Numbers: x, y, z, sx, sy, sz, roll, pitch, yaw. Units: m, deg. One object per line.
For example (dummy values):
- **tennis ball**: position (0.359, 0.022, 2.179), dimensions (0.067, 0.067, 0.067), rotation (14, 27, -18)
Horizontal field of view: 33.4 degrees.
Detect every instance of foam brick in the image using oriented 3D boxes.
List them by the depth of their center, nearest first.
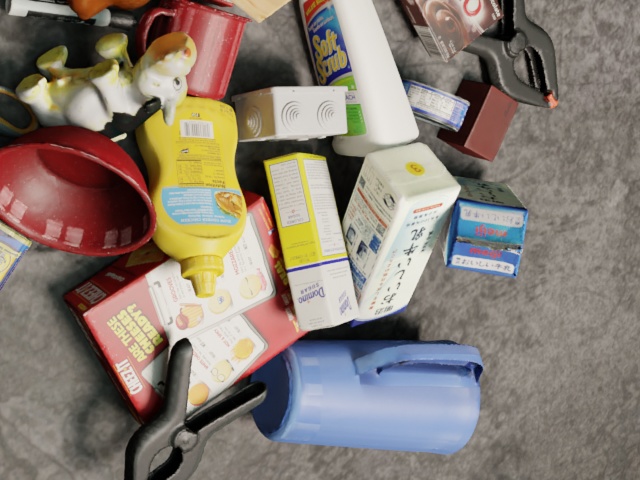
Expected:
- **foam brick**: position (0.183, -0.138, 1.234), dimensions (0.052, 0.051, 0.078), rotation (25, 89, -36)

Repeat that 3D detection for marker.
- **marker**: position (-0.223, -0.206, 0.969), dimensions (0.120, 0.020, 0.020), rotation (2, 102, -33)

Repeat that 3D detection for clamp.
- **clamp**: position (-0.127, 0.187, 1.046), dimensions (0.120, 0.039, 0.171), rotation (26, 96, -30)
- **clamp**: position (0.208, -0.225, 1.234), dimensions (0.164, 0.036, 0.210), rotation (-41, 119, -13)

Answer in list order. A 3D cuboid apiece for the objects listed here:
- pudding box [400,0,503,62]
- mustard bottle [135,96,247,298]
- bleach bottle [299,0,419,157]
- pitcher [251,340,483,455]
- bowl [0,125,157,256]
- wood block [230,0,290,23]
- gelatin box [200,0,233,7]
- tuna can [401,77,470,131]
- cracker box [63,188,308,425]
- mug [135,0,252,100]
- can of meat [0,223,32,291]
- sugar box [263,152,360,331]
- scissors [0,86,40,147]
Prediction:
- **pudding box**: position (0.135, -0.262, 1.141), dimensions (0.090, 0.039, 0.113), rotation (-40, 122, -14)
- **mustard bottle**: position (-0.118, -0.039, 1.006), dimensions (0.096, 0.058, 0.191), rotation (1, 69, -29)
- **bleach bottle**: position (0.021, -0.211, 1.091), dimensions (0.068, 0.103, 0.251), rotation (-31, 112, -27)
- **pitcher**: position (0.054, 0.165, 1.184), dimensions (0.242, 0.145, 0.149), rotation (7, 100, -31)
- **bowl**: position (-0.220, -0.053, 0.958), dimensions (0.162, 0.162, 0.055), rotation (39, 46, -34)
- **wood block**: position (-0.096, -0.297, 0.927), dimensions (0.205, 0.090, 0.091), rotation (33, 44, -34)
- **gelatin box**: position (-0.111, -0.274, 1.017), dimensions (0.073, 0.030, 0.089), rotation (9, 97, -36)
- **tuna can**: position (0.118, -0.149, 1.168), dimensions (0.086, 0.086, 0.034), rotation (18, 95, -35)
- **cracker box**: position (-0.126, 0.070, 1.080), dimensions (0.213, 0.072, 0.164), rotation (-34, 119, -20)
- **mug**: position (-0.126, -0.181, 0.993), dimensions (0.117, 0.093, 0.081), rotation (1, 109, -56)
- **can of meat**: position (-0.320, 0.011, 0.945), dimensions (0.102, 0.058, 0.084), rotation (37, 81, -34)
- **sugar box**: position (-0.008, 0.001, 1.093), dimensions (0.093, 0.048, 0.176), rotation (-5, 85, -71)
- **scissors**: position (-0.342, -0.114, 0.921), dimensions (0.201, 0.016, 0.096), rotation (16, 94, -35)
